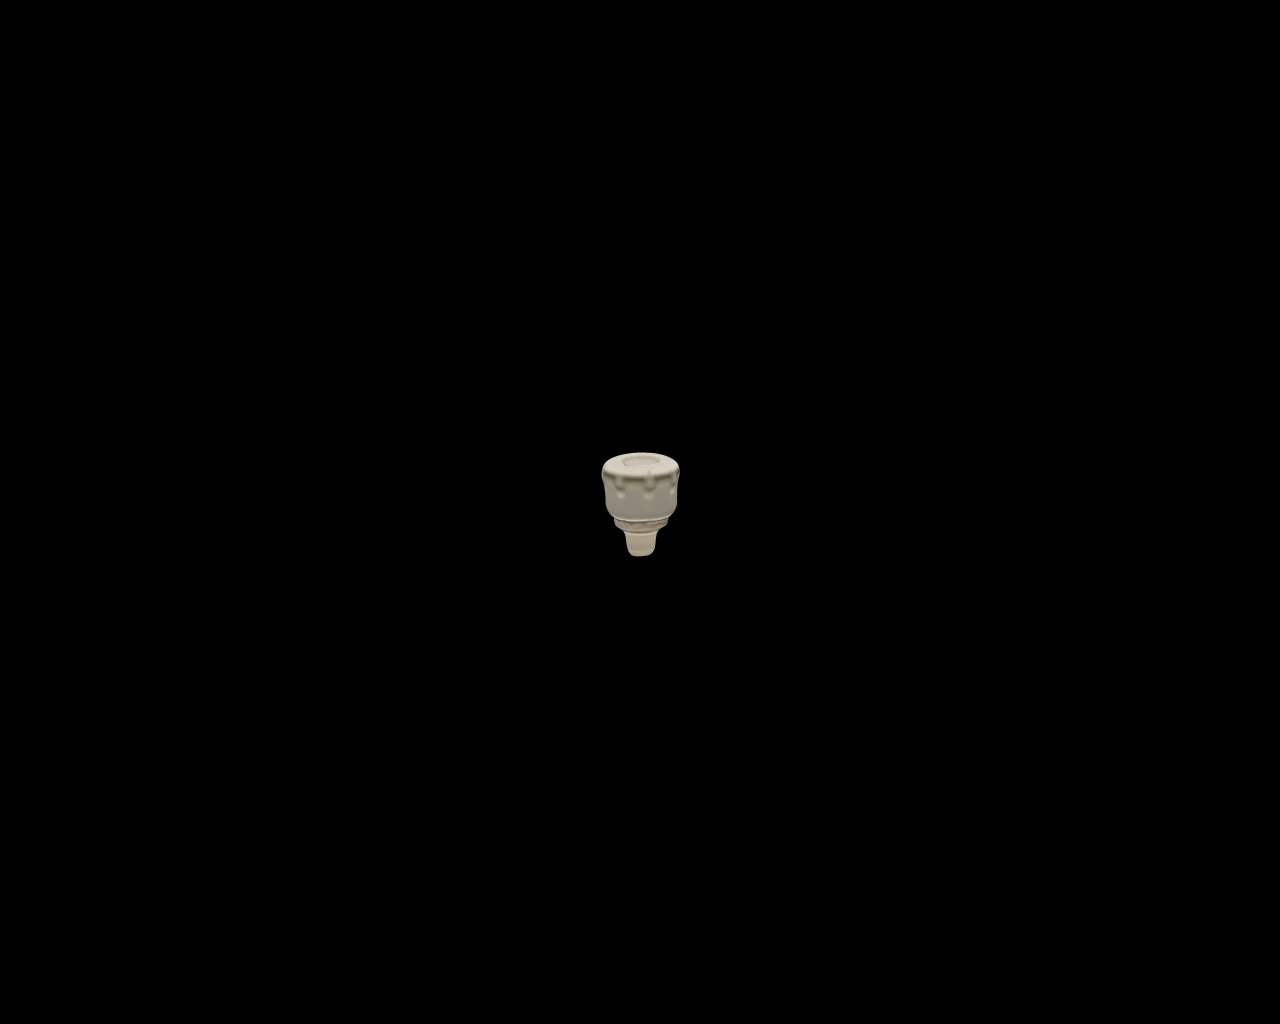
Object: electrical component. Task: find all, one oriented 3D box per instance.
[{"bbox_3d":[0.001,-0.003,0.650,0.048,0.062,0.048,0,17,0],"label":"electrical component"}]
